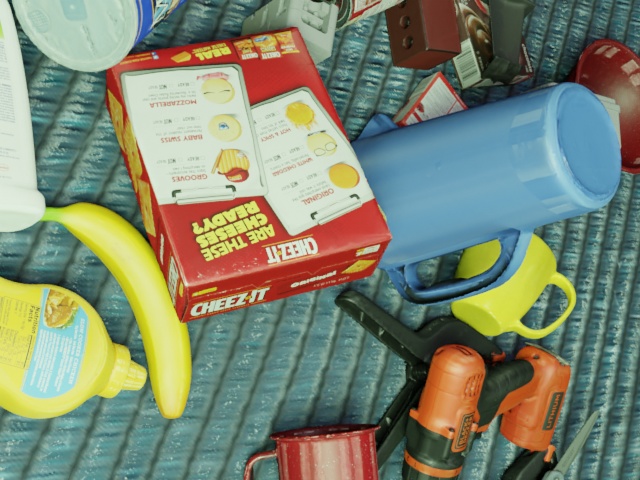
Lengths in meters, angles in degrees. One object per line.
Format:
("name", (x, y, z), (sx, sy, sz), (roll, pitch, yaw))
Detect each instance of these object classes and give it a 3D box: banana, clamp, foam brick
("banana", (-0.147, 0.044, 0.840), (0.069, 0.037, 0.198), (-36, 100, -24))
("clamp", (0.096, 0.132, 0.996), (0.209, 0.036, 0.164), (5, 83, -40))
("foam brick", (0.104, -0.220, 1.089), (0.051, 0.053, 0.078), (-1, 78, -37))
("clamp", (0.193, 0.279, 1.031), (0.120, 0.039, 0.171), (22, 64, -35))

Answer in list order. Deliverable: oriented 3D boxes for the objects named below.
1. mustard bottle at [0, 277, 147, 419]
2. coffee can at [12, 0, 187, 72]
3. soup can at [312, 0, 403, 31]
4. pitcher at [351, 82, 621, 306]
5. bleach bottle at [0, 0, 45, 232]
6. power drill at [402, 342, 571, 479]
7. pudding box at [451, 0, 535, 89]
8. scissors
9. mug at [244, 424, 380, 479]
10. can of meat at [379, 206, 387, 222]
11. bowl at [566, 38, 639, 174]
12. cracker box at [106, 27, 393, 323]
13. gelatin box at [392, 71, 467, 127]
("mustard bottle", (-0.212, 0.076, 0.766), (0.191, 0.058, 0.096), (22, 60, -31))
("coffee can", (-0.159, -0.207, 0.831), (0.102, 0.103, 0.140), (50, 37, -15))
("soup can", (0.037, -0.249, 1.036), (0.102, 0.069, 0.068), (-32, 98, -39))
("pitcher", (0.138, -0.046, 0.945), (0.149, 0.243, 0.144), (48, 52, -24))
("bleach bottle", (-0.260, -0.136, 0.786), (0.102, 0.068, 0.251), (5, 73, -37))
("power drill", (0.150, 0.175, 0.986), (0.187, 0.057, 0.184), (-7, 117, -47))
("pudding box", (0.177, -0.222, 1.153), (0.089, 0.039, 0.113), (-11, 85, -39))
("scissors", (0.207, 0.227, 1.018), (0.096, 0.016, 0.201), (38, 63, -22))
("mug", (-0.004, 0.198, 0.879), (0.117, 0.093, 0.081), (-5, 84, -7))
("can of meat", (-0.006, 0.001, 0.915), (0.083, 0.102, 0.057), (-46, 107, -34))
("bowl", (0.331, -0.148, 1.238), (0.161, 0.055, 0.162), (11, 72, -35))
("cracker box", (-0.062, -0.056, 0.836), (0.164, 0.072, 0.214), (-13, 63, -19))
("gelatin box", (0.115, -0.115, 1.083), (0.073, 0.030, 0.089), (49, 54, -18))
